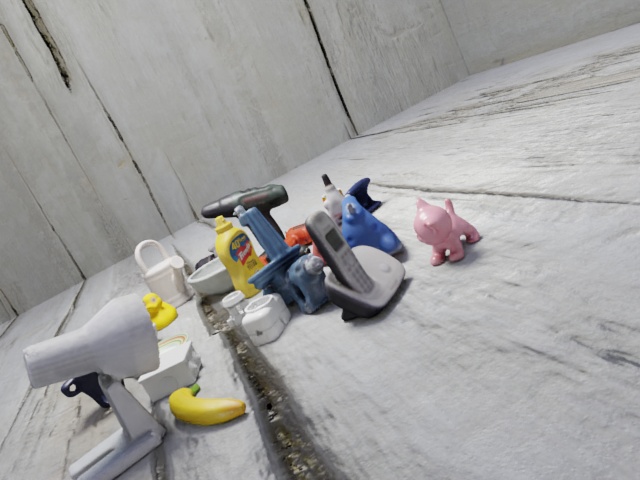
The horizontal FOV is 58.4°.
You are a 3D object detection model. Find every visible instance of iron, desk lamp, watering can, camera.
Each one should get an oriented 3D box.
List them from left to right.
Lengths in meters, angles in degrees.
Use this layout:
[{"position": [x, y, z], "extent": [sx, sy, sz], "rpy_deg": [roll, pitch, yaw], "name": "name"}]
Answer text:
[{"position": [-0.307, 0.210, 0.822], "extent": [0.204, 0.214, 0.117], "rpy_deg": [-34, 16, -29], "name": "desk lamp"}, {"position": [-0.422, 0.086, 1.546], "extent": [0.172, 0.194, 0.101], "rpy_deg": [-22, 15, 20], "name": "watering can"}, {"position": [-0.276, 0.052, 1.601], "extent": [0.136, 0.101, 0.143], "rpy_deg": [-24, 14, 11], "name": "camera"}, {"position": [0.080, -0.033, 1.164], "extent": [0.118, 0.141, 0.258], "rpy_deg": [-25, 14, 5], "name": "iron"}]

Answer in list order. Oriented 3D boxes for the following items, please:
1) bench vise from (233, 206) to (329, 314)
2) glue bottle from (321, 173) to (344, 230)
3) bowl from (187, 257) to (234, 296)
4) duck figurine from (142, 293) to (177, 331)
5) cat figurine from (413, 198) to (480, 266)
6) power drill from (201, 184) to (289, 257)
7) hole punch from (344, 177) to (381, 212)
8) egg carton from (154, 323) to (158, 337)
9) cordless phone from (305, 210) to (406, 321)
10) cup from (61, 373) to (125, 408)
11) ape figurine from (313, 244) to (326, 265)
[{"position": [-0.066, 0.023, 1.060], "extent": [0.206, 0.220, 0.122], "rpy_deg": [-16, 17, 38], "name": "bench vise"}, {"position": [0.044, -0.073, 1.315], "extent": [0.078, 0.173, 0.037], "rpy_deg": [-25, 14, 6], "name": "glue bottle"}, {"position": [-0.245, 0.092, 1.446], "extent": [0.167, 0.075, 0.167], "rpy_deg": [-25, 14, 7], "name": "bowl"}, {"position": [-0.409, 0.171, 1.434], "extent": [0.077, 0.086, 0.104], "rpy_deg": [-25, 14, 5], "name": "duck figurine"}, {"position": [0.202, -0.025, 0.959], "extent": [0.067, 0.118, 0.128], "rpy_deg": [-14, 18, 42], "name": "cat figurine"}, {"position": [-0.173, -0.042, 1.528], "extent": [0.229, 0.208, 0.075], "rpy_deg": [-27, 14, -1], "name": "power drill"}, {"position": [0.090, -0.106, 1.529], "extent": [0.100, 0.091, 0.109], "rpy_deg": [-12, 20, 47], "name": "hole punch"}, {"position": [-0.424, 0.234, 1.261], "extent": [0.107, 0.069, 0.150], "rpy_deg": [-23, 14, 13], "name": "egg carton"}, {"position": [0.052, 0.022, 0.918], "extent": [0.094, 0.185, 0.148], "rpy_deg": [-18, 16, 32], "name": "cordless phone"}, {"position": [-0.407, 0.267, 1.049], "extent": [0.091, 0.095, 0.118], "rpy_deg": [-17, 16, 33], "name": "cup"}, {"position": [0.012, 0.005, 1.259], "extent": [0.076, 0.092, 0.078], "rpy_deg": [-20, 15, 25], "name": "ape figurine"}]
